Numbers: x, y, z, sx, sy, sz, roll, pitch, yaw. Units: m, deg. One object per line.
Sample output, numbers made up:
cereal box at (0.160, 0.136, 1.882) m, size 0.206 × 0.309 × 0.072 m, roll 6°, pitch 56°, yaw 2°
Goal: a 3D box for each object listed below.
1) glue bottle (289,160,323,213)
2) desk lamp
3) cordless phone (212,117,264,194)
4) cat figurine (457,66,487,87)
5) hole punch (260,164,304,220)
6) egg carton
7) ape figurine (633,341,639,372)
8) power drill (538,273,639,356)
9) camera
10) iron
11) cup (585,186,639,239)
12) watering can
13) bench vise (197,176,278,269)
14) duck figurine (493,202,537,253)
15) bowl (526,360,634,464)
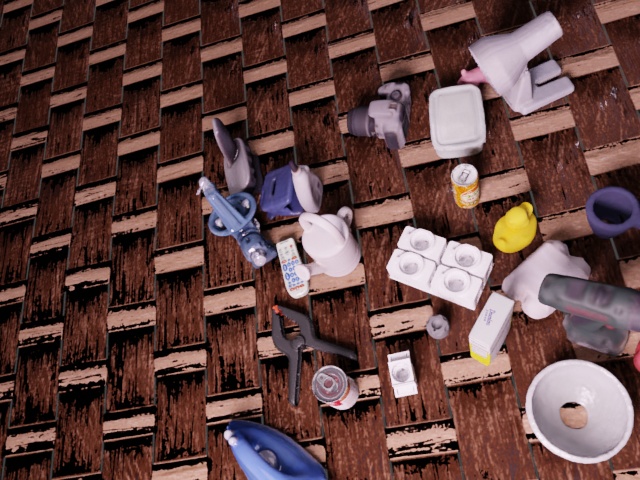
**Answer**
glue bottle at (-0.035, -0.129, 1.263) m, size 0.037 × 0.173 × 0.078 m, roll 2°, pitch 67°, yaw 19°
desk lamp at (0.422, -0.368, 1.201) m, size 0.203 × 0.214 × 0.117 m, roll -25°, pitch 61°, yaw 6°
cordless phone at (-0.208, -0.188, 1.337) m, size 0.094 × 0.185 × 0.147 m, roll -23°, pitch 62°, yaw 7°
cat figurine at (0.370, -0.395, 1.285) m, size 0.128 × 0.118 × 0.067 m, roll -31°, pitch 61°, yaw 3°
hole punch at (-0.091, -0.112, 1.320) m, size 0.101 × 0.091 × 0.108 m, roll -2°, pitch 66°, yaw 17°
egg carton at (0.428, 0.075, 1.083) m, size 0.150 × 0.069 × 0.107 m, roll -42°, pitch 61°, yaw -4°
ape figurine at (0.574, 0.192, 0.971) m, size 0.076 × 0.092 × 0.077 m, roll -26°, pitch 61°, yaw 5°
power drill at (0.484, 0.128, 0.962) m, size 0.228 × 0.209 × 0.076 m, roll 18°, pitch 73°, yaw 24°
camera at (0.135, -0.294, 1.324) m, size 0.136 × 0.101 × 0.143 m, roll 4°, pitch 68°, yaw 19°
iron at (-0.106, 0.412, 1.061) m, size 0.257 × 0.142 × 0.119 m, roll 33°, pitch 80°, yaw 27°
cup at (0.558, -0.037, 1.077) m, size 0.117 × 0.095 × 0.092 m, roll 28°, pitch 77°, yaw 26°
watering can at (0.013, 0.005, 1.175) m, size 0.100 × 0.194 × 0.173 m, roll 4°, pitch 68°, yaw 19°
bench vise at (-0.174, -0.047, 1.243) m, size 0.206 × 0.220 × 0.121 m, roll 35°, pitch 81°, yaw 28°
duck figurine at (0.386, -0.030, 1.134) m, size 0.077 × 0.086 × 0.104 m, roll 37°, pitch 82°, yaw 28°
bowl at (0.438, 0.294, 0.979) m, size 0.167 × 0.075 × 0.167 m, roll -7°, pitch 65°, yaw 15°
